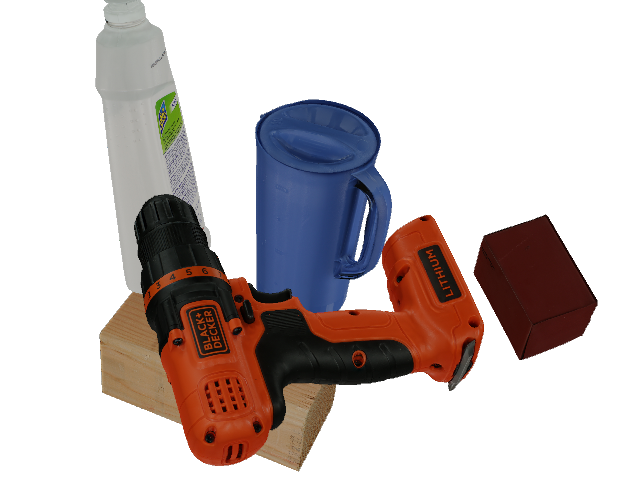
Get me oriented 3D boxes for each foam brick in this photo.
[{"bbox_3d":[0.148,0.032,0.742,0.051,0.078,0.053,-17,-30,-11],"label":"foam brick"}]

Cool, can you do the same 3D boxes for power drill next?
[{"bbox_3d":[-0.011,0.036,0.643,0.187,0.184,0.057,-10,-36,-16],"label":"power drill"}]

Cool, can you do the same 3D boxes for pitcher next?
[{"bbox_3d":[-0.005,-0.020,1.188,0.145,0.243,0.149,3,41,-3],"label":"pitcher"}]

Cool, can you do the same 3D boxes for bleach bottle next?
[{"bbox_3d":[-0.141,-0.083,0.876,0.068,0.251,0.102,0,33,6],"label":"bleach bottle"}]

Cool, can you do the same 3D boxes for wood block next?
[{"bbox_3d":[-0.094,0.123,1.006,0.206,0.090,0.090,20,44,13],"label":"wood block"}]
